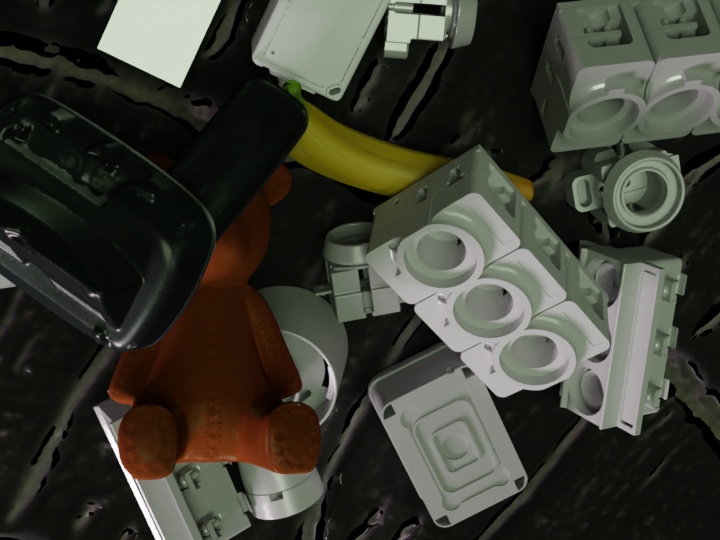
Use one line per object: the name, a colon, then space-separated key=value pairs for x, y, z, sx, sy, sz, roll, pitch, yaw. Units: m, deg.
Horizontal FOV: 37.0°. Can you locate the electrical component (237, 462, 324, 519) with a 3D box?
electrical component: x=-0.059 y=0.143 z=0.768 sx=0.055 sy=0.055 sz=0.047 roll=-17 pitch=105 yaw=-4

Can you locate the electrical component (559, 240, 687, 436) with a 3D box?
electrical component: x=0.189 y=0.046 z=0.775 sx=0.063 sy=0.079 sz=0.121 roll=-6 pitch=109 yaw=-31

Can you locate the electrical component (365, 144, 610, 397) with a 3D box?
electrical component: x=0.086 y=0.007 z=0.704 sx=0.089 sy=0.061 sz=0.150 roll=-30 pitch=118 yaw=29

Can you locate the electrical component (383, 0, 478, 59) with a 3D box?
electrical component: x=0.046 y=-0.169 z=0.696 sx=0.055 sy=0.048 sz=0.066 roll=4 pitch=106 yaw=-3

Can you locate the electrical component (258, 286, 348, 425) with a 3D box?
electrical component: x=-0.059 y=0.067 z=0.752 sx=0.099 sy=0.064 sz=0.099 roll=0 pitch=116 yaw=1

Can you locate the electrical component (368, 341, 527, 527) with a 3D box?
electrical component: x=0.063 y=0.116 z=0.778 sx=0.078 sy=0.057 sz=0.113 roll=-26 pitch=109 yaw=-1

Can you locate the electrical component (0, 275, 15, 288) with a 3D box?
electrical component: x=-0.229 y=-0.026 z=0.668 sx=0.150 sy=0.089 sz=0.061 roll=0 pitch=106 yaw=-10

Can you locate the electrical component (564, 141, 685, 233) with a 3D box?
electrical component: x=0.190 y=-0.058 z=0.748 sx=0.078 sy=0.057 sz=0.058 roll=-15 pitch=108 yaw=-5

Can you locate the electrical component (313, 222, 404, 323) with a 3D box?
electrical component: x=0.000 y=0.000 z=0.739 sx=0.066 sy=0.048 sz=0.055 roll=-10 pitch=115 yaw=-7

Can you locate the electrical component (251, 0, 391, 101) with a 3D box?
electrical component: x=-0.028 y=-0.155 z=0.682 sx=0.062 sy=0.061 sz=0.096 roll=23 pitch=109 yaw=-16

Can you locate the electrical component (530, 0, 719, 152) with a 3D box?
electrical component: x=0.199 y=-0.128 z=0.703 sx=0.150 sy=0.061 sz=0.089 roll=-8 pitch=153 yaw=-7

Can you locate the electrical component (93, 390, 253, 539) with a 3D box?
electrical component: x=-0.127 y=0.137 z=0.744 sx=0.063 sy=0.079 sz=0.121 roll=-28 pitch=110 yaw=-21
